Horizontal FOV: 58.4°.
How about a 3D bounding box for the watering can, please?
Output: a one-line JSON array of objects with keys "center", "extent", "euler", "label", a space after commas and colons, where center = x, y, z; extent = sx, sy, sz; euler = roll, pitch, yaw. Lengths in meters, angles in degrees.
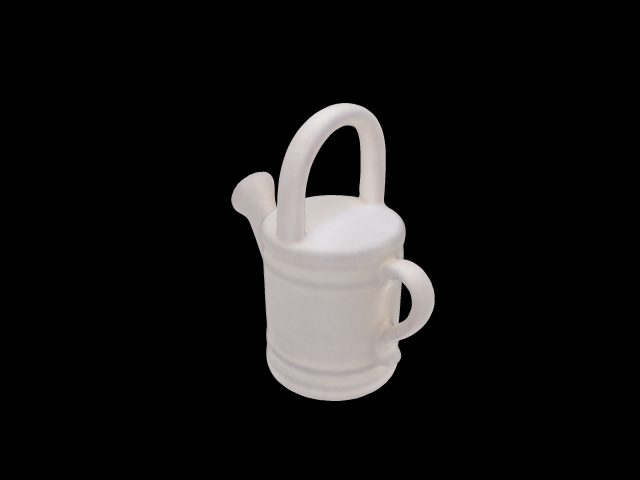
[{"center": [0.002, 0.002, 0.398], "extent": [0.172, 0.194, 0.101], "euler": [11, 28, 21], "label": "watering can"}]
